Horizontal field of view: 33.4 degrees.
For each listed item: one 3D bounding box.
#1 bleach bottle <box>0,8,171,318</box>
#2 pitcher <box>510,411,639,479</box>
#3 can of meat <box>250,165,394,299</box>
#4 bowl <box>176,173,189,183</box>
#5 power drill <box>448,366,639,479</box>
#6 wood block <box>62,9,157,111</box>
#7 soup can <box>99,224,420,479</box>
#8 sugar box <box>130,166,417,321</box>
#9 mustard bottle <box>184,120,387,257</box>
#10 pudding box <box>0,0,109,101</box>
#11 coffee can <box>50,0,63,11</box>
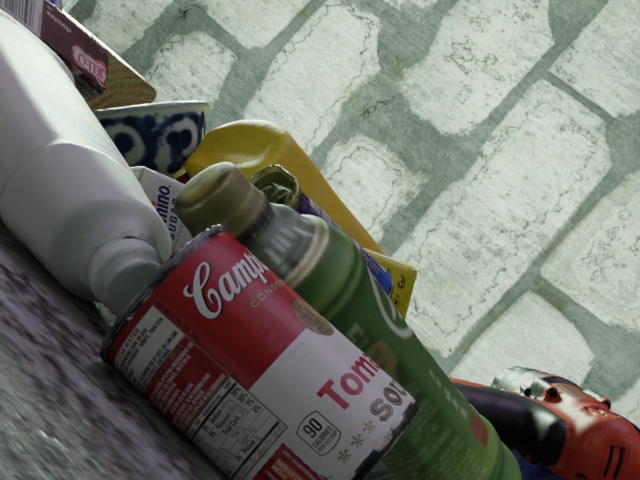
[{"bbox_3d":[-0.131,-0.038,0.524,0.102,0.068,0.251,42,2,-45],"label":"bleach bottle"},{"bbox_3d":[0.188,0.196,0.924,0.149,0.145,0.243,53,-2,2],"label":"pitcher"},{"bbox_3d":[-0.023,0.028,0.541,0.083,0.102,0.057,42,-1,-28],"label":"can of meat"},{"bbox_3d":[-0.142,-0.052,0.974,0.162,0.055,0.162,41,1,-1],"label":"bowl"},{"bbox_3d":[0.080,0.095,0.647,0.187,0.057,0.184,12,1,-9],"label":"power drill"},{"bbox_3d":[-0.222,-0.141,0.929,0.090,0.090,0.206,39,2,-28],"label":"wood block"},{"bbox_3d":[-0.022,0.053,0.399,0.102,0.068,0.068,41,1,7],"label":"soup can"},{"bbox_3d":[-0.041,0.007,0.614,0.176,0.048,0.093,17,-5,-24],"label":"sugar box"},{"bbox_3d":[-0.005,0.001,0.736,0.096,0.058,0.191,7,-33,48],"label":"mustard bottle"},{"bbox_3d":[-0.200,-0.118,0.661,0.113,0.090,0.039,42,39,-50],"label":"pudding box"},{"bbox_3d":[-0.256,-0.176,0.706,0.103,0.103,0.140,41,1,39],"label":"coffee can"}]
